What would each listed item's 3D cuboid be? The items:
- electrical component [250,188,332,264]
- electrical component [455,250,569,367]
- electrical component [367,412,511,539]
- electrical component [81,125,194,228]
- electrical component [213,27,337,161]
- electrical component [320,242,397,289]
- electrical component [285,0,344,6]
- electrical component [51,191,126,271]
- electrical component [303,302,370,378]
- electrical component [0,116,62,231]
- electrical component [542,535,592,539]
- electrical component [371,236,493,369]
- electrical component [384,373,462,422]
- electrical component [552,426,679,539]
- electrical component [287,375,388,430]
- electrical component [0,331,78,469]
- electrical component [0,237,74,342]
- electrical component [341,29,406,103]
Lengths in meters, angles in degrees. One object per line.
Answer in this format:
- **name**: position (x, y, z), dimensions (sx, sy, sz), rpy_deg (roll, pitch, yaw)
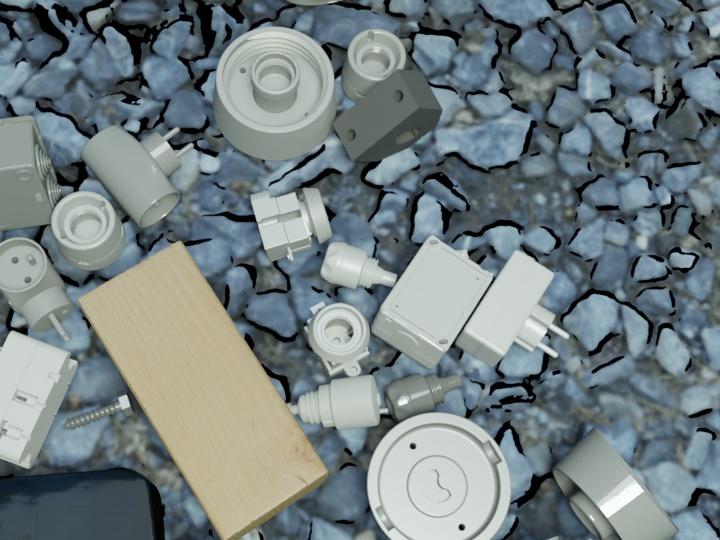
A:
- **electrical component**: position (-0.055, -0.040, 0.886), dimensions (0.055, 0.048, 0.066), rpy_deg (-17, 74, -2)
- **electrical component**: position (0.133, 0.042, 0.876), dimensions (0.076, 0.047, 0.083), rpy_deg (33, 73, 5)
- **electrical component**: position (0.056, 0.167, 0.823), dimensions (0.108, 0.060, 0.108), rpy_deg (1, 73, -5)
- **electrical component**: position (-0.175, -0.088, 0.891), dimensions (0.079, 0.043, 0.077), rpy_deg (-39, 80, -14)
- **electrical component**: position (-0.072, -0.154, 0.912), dimensions (0.108, 0.060, 0.108), rpy_deg (1, 73, -5)
- **electrical component**: position (0.000, 0.000, 0.884), dimensions (0.061, 0.035, 0.035), rpy_deg (18, 72, -2)
- **electrical component**: position (-0.031, -0.273, 0.936), dimensions (0.099, 0.099, 0.064), rpy_deg (-11, 80, -8)
- **electrical component**: position (-0.220, -0.033, 0.868), dimensions (0.055, 0.047, 0.055), rpy_deg (1, 73, -5)
- **electrical component**: position (-0.018, 0.053, 0.855), dimensions (0.048, 0.055, 0.066), rpy_deg (-28, 77, -13)
- **electrical component**: position (-0.291, -0.071, 0.848), dimensions (0.100, 0.099, 0.048), rpy_deg (-9, 61, -7)
- **electrical component**: position (0.077, 0.247, 0.777), dimensions (0.186, 0.105, 0.060), rpy_deg (-17, 75, -10)
- **electrical component**: position (0.060, 0.023, 0.872), dimensions (0.062, 0.061, 0.096), rpy_deg (33, 66, 5)
- **electrical component**: position (0.052, 0.098, 0.858), dimensions (0.061, 0.035, 0.035), rpy_deg (-19, 75, -13)
- **electrical component**: position (0.195, 0.170, 0.818), dimensions (0.064, 0.099, 0.099), rpy_deg (-37, 79, -8)
- **electrical component**: position (-0.019, 0.106, 0.847), dimensions (0.078, 0.040, 0.040), rpy_deg (-8, 73, 7)
- **electrical component**: position (-0.263, 0.098, 0.822), dimensions (0.056, 0.050, 0.089), rpy_deg (20, 72, 1)
- **electrical component**: position (-0.248, 0.021, 0.833), dimensions (0.043, 0.077, 0.079), rpy_deg (-33, 78, -14)
- **electrical component**: position (0.012, -0.176, 0.933), dimensions (0.055, 0.047, 0.055), rpy_deg (1, 73, -5)
